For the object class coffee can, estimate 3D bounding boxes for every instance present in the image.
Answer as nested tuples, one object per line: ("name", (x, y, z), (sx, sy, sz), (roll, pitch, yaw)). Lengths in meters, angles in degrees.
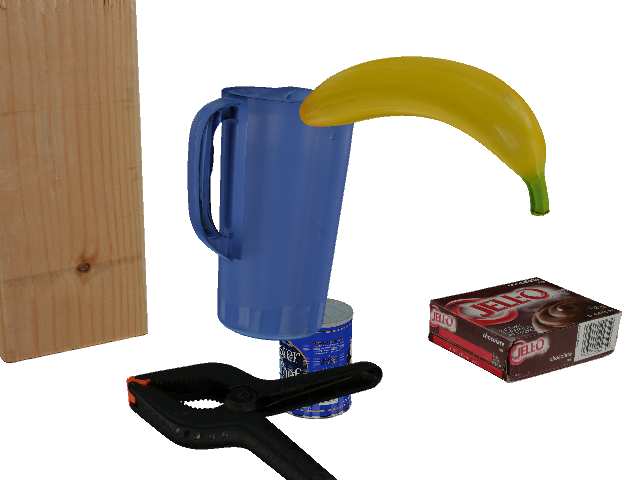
("coffee can", (-0.007, 0.162, 1.480), (0.103, 0.140, 0.103), (0, 17, 0))

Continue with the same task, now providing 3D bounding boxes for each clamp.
("clamp", (-0.055, 0.135, 0.879), (0.210, 0.036, 0.164), (11, 31, 18))

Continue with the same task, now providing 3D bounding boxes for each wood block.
("wood block", (-0.159, -0.046, 0.619), (0.090, 0.206, 0.090), (-10, 25, -28))

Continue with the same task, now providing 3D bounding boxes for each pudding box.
("pudding box", (0.150, 0.064, 0.791), (0.113, 0.039, 0.090), (-7, 20, -33))

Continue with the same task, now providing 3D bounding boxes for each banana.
("banana", (0.064, -0.080, 0.657), (0.198, 0.069, 0.037), (27, 5, 39))

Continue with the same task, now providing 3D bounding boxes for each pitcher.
("pitcher", (-0.049, -0.029, 1.049), (0.149, 0.243, 0.145), (7, 12, 4))
